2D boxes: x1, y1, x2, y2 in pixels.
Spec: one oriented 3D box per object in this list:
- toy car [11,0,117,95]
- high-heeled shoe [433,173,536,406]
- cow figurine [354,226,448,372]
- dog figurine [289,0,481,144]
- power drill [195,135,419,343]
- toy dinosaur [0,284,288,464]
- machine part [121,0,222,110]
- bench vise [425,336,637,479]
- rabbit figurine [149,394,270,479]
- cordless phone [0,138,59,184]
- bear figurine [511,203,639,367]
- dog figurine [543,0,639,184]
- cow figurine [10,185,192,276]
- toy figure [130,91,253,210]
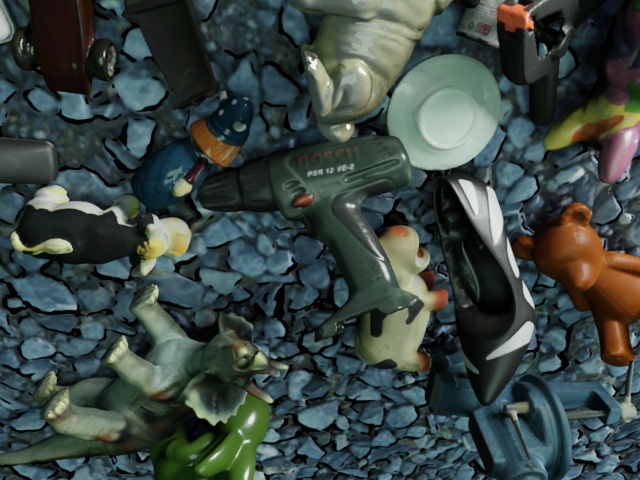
[{"bbox_3d":[-0.229,-0.230,0.471,0.089,0.053,0.201,4,124,-4],"label":"toy car"},{"bbox_3d":[0.169,0.051,0.599,0.145,0.248,0.086,24,156,-40],"label":"high-heeled shoe"},{"bbox_3d":[0.084,0.071,0.654,0.127,0.086,0.194,0,118,-14],"label":"cow figurine"},{"bbox_3d":[0.074,-0.189,0.487,0.191,0.121,0.172,-11,123,1],"label":"dog figurine"},{"bbox_3d":[-0.001,-0.002,0.564,0.232,0.086,0.207,-19,73,4],"label":"power drill"},{"bbox_3d":[-0.220,0.198,0.665,0.405,0.131,0.192,-37,115,18],"label":"toy dinosaur"},{"bbox_3d":[-0.137,-0.196,0.512,0.084,0.039,0.138,-17,116,-5],"label":"machine part"},{"bbox_3d":[0.261,0.202,0.666,0.241,0.224,0.128,-2,113,-7],"label":"bench vise"},{"bbox_3d":[-0.136,0.271,0.703,0.121,0.159,0.170,40,91,-13],"label":"rabbit figurine"},{"bbox_3d":[-0.356,-0.111,0.516,0.184,0.089,0.146,-1,117,-19],"label":"cordless phone"},{"bbox_3d":[0.337,0.052,0.650,0.195,0.132,0.120,28,133,-26],"label":"bear figurine"},{"bbox_3d":[0.308,-0.168,0.519,0.191,0.109,0.219,-5,128,-56],"label":"dog figurine"},{"bbox_3d":[-0.223,-0.005,0.565,0.167,0.098,0.068,7,109,-11],"label":"cow figurine"},{"bbox_3d":[-0.126,-0.091,0.553,0.154,0.058,0.064,-34,86,12],"label":"toy figure"}]
